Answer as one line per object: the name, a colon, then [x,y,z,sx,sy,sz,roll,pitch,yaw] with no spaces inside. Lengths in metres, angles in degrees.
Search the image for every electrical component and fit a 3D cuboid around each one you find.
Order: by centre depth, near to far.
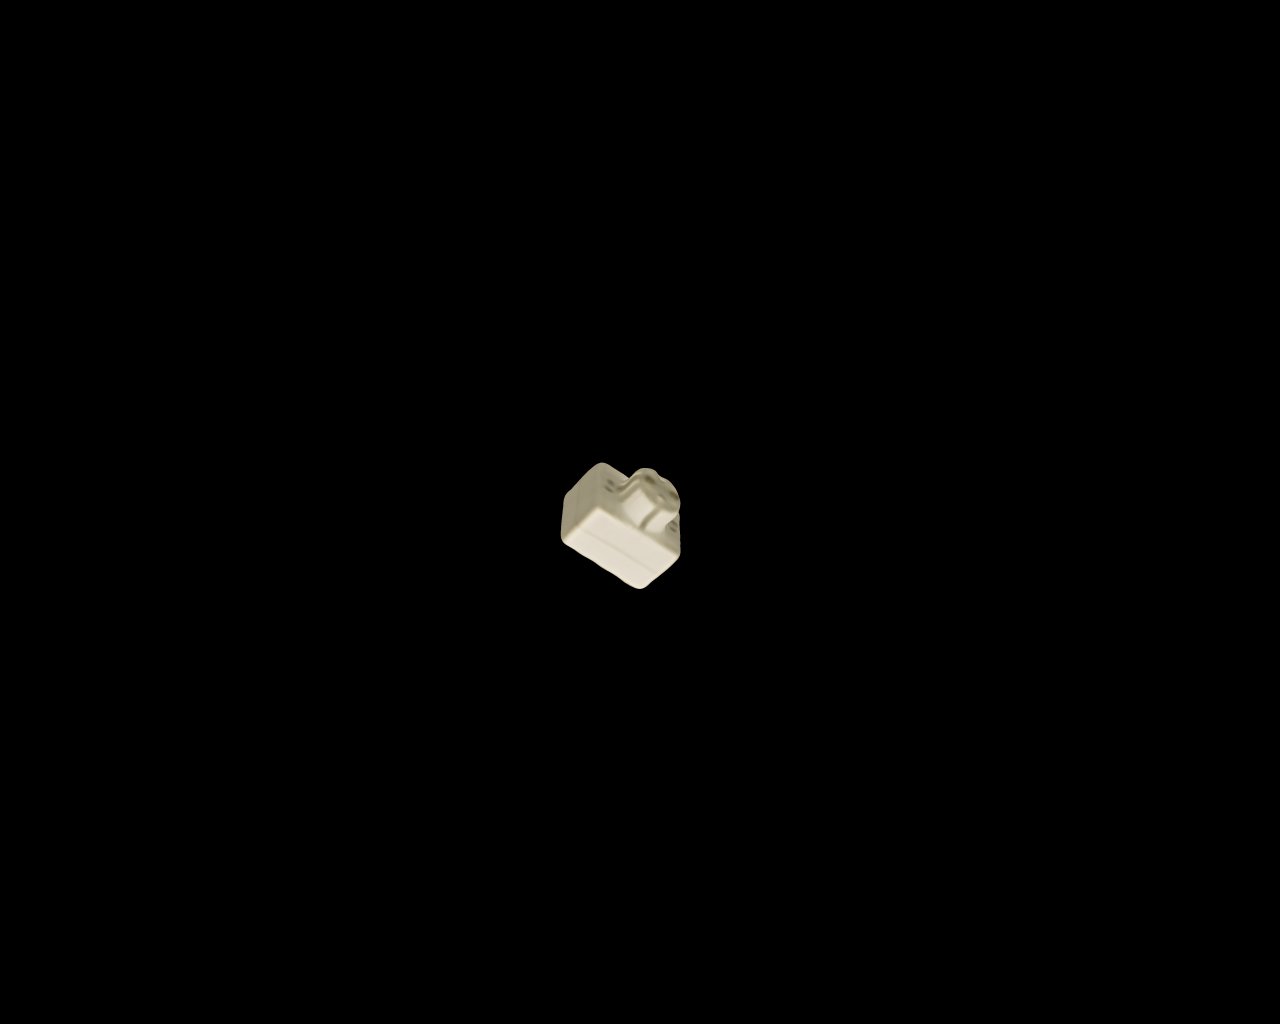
electrical component: [0.001,-0.003,0.650,0.065,0.047,0.076,33,-58,-24]
